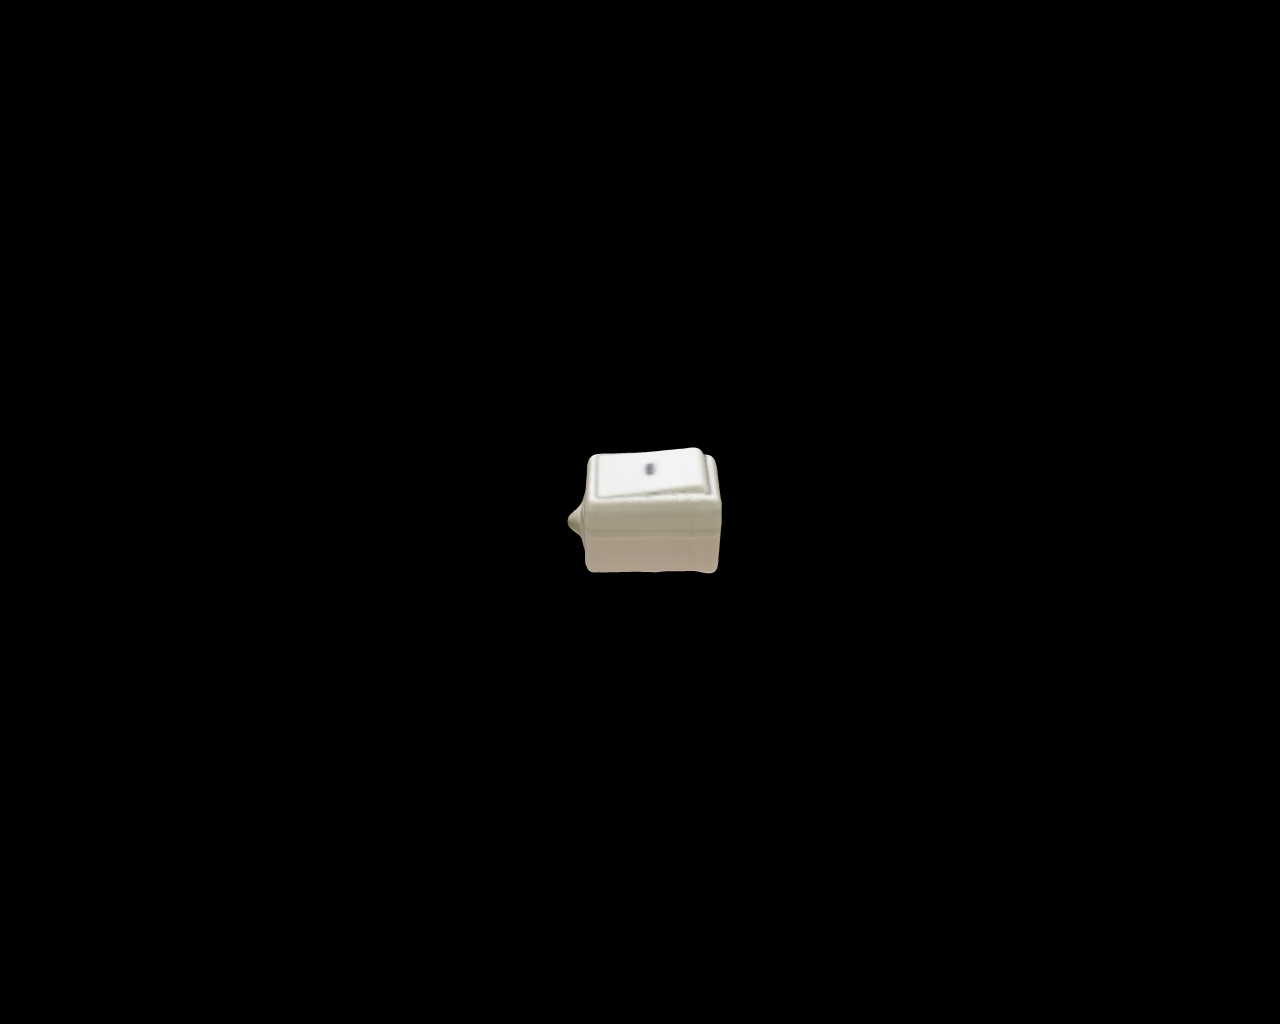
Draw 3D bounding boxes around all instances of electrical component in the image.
[{"bbox_3d":[0.001,-0.003,0.650,0.096,0.061,0.062,0,32,0],"label":"electrical component"}]
